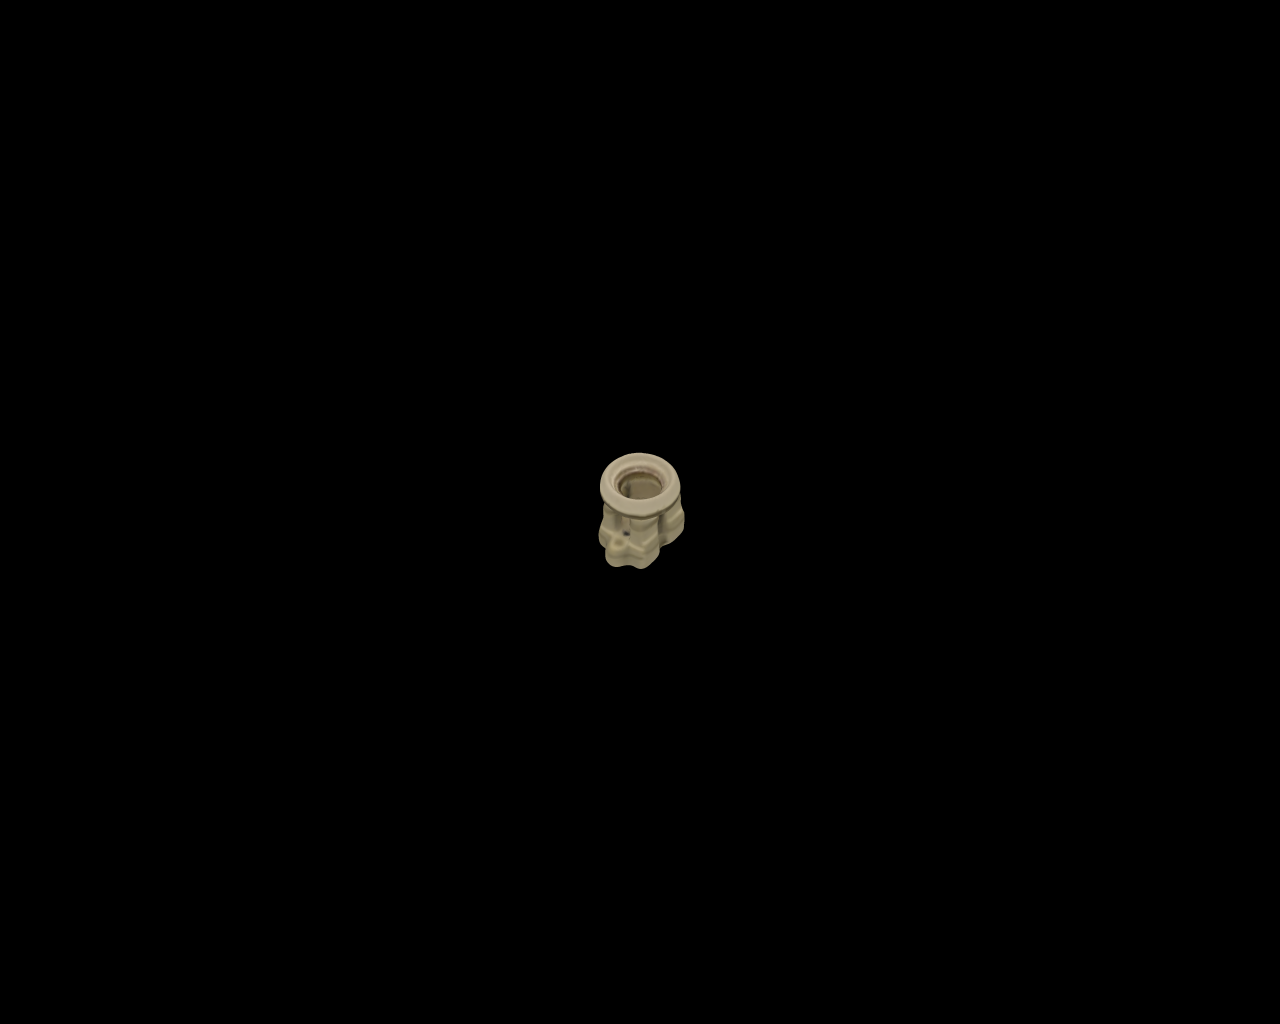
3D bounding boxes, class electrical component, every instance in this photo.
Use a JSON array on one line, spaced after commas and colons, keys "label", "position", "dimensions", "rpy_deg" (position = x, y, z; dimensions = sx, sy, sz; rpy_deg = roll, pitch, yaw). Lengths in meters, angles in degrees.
[{"label": "electrical component", "position": [0.001, -0.003, 0.650], "dimensions": [0.048, 0.055, 0.066], "rpy_deg": [30, 54, 24]}]
